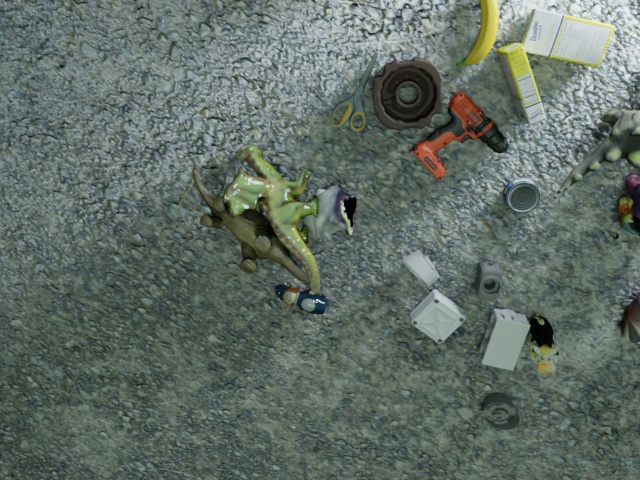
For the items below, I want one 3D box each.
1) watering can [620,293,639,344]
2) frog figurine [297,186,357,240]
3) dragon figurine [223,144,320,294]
[{"bbox_3d":[0.916,0.180,1.309,0.224,0.342,0.106,14,22,2],"label":"watering can"},{"bbox_3d":[0.004,-0.067,1.325,0.159,0.139,0.121,-8,-16,25],"label":"frog figurine"},{"bbox_3d":[-0.123,-0.070,1.238,0.242,0.419,0.120,8,-35,-31],"label":"dragon figurine"}]
